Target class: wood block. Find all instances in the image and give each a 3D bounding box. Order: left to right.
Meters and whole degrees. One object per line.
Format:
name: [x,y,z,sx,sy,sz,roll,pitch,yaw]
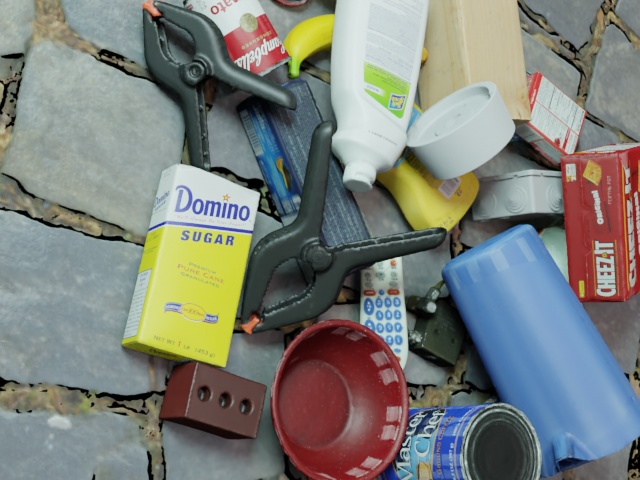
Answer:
wood block: [0.165,-0.226,1.206,0.090,0.090,0.206,-1,82,-34]

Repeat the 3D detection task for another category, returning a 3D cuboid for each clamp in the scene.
clamp: [-0.103,-0.161,1.016,0.120,0.039,0.171,-27,96,6]
clamp: [-0.007,0.001,1.013,0.210,0.036,0.164,-39,102,5]

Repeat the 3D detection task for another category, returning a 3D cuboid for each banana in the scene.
banana: [0.030,-0.210,1.143,0.197,0.037,0.069,-15,82,-35]

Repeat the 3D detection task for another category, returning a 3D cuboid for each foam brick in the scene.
foam brick: [-0.098,0.149,0.980,0.078,0.051,0.053,22,69,-28]

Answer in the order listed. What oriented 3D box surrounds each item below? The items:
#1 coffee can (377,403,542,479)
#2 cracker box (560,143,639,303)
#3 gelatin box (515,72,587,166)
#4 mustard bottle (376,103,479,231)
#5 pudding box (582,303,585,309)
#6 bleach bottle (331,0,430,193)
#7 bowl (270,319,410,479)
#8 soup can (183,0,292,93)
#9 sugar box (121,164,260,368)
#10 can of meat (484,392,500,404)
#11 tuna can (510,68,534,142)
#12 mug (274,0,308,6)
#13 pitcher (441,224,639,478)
coffee can: [0.135,0.217,1.066,0.102,0.141,0.103,7,77,-32]
cracker box: [0.343,-0.026,1.231,0.213,0.072,0.164,-16,102,-61]
gelatin box: [0.266,-0.141,1.249,0.089,0.030,0.073,34,62,-25]
mustard bottle: [0.087,-0.098,1.148,0.191,0.058,0.096,49,58,-16]
pudding box: [0.276,0.118,1.243,0.089,0.039,0.113,-23,92,-34]
bleach bottle: [0.050,-0.168,1.077,0.102,0.068,0.250,20,65,-21]
bowl: [0.009,0.160,1.046,0.161,0.055,0.162,7,77,-32]
soup can: [-0.082,-0.206,1.053,0.068,0.069,0.102,-36,100,-33]
sugar box: [-0.118,0.025,0.996,0.093,0.048,0.176,20,71,-29]
can of meat: [0.235,0.200,1.188,0.083,0.058,0.102,-38,101,-30]
tuna can: [0.231,-0.161,1.270,0.086,0.034,0.086,7,77,-32]
mug: [-0.023,-0.301,1.105,0.081,0.093,0.117,10,114,-22]
pitcher: [0.230,0.109,1.109,0.145,0.149,0.243,-27,87,-14]
